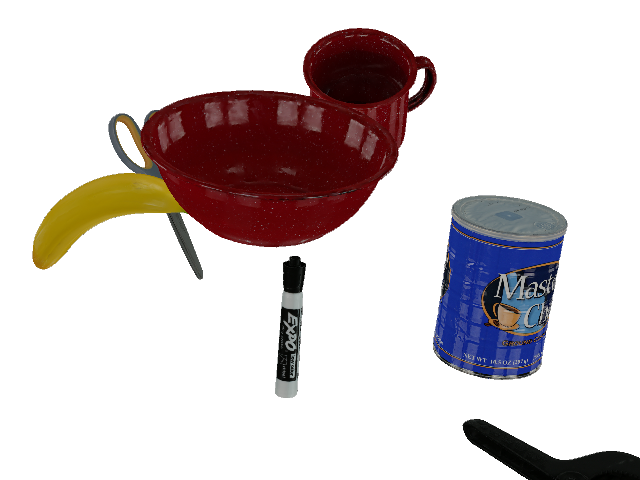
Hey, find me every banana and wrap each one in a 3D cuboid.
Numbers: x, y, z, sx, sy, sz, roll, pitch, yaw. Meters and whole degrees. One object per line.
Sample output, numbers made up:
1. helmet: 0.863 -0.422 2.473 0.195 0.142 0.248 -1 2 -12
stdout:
1. banana: -0.198 -0.021 0.967 0.198 0.069 0.037 -14 17 27

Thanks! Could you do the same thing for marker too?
1. marker: -0.025 0.071 0.879 0.020 0.121 0.020 4 17 -1

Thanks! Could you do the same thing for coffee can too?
1. coffee can: 0.162 0.041 0.975 0.103 0.140 0.103 5 21 -2

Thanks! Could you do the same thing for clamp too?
1. clamp: 0.199 0.217 0.869 0.210 0.036 0.164 3 37 24

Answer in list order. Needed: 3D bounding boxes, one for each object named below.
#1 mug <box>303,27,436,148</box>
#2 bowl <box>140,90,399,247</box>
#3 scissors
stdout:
1. mug: 0.043 -0.121 0.898 0.117 0.093 0.081 -21 -34 -14
2. bowl: -0.033 -0.041 0.679 0.162 0.055 0.162 4 29 -2
3. scissors: -0.165 -0.062 1.203 0.016 0.201 0.096 -19 20 44
